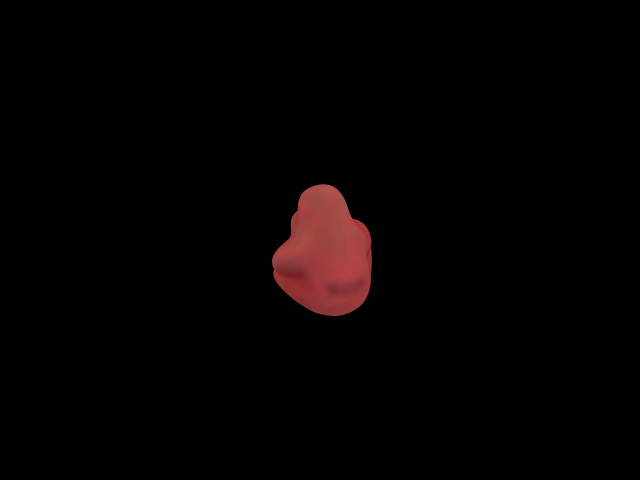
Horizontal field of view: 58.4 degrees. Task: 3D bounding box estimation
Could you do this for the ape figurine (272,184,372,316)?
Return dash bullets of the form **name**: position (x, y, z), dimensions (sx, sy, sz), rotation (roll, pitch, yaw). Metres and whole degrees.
- **ape figurine**: position (0.004, 0.001, 0.400), dimensions (0.078, 0.092, 0.076), rotation (-11, 39, -14)
